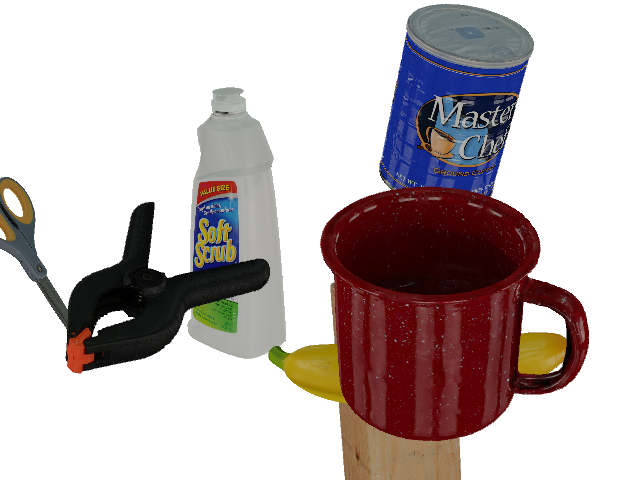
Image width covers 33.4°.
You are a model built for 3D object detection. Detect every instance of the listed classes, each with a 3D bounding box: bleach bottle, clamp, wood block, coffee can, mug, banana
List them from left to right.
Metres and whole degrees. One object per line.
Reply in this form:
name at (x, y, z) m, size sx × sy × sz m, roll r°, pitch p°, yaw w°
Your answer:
clamp at (-0.131, 0.031, 0.771) m, size 0.120 × 0.039 × 0.171 m, roll 28°, pitch 38°, yaw 26°
bleach bottle at (-0.085, -0.019, 1.004) m, size 0.103 × 0.251 × 0.067 m, roll 18°, pitch 29°, yaw 40°
wood block at (0.070, 0.141, 0.983) m, size 0.090 × 0.206 × 0.091 m, roll -9°, pitch 18°, yaw -15°
banana at (0.063, 0.077, 0.673) m, size 0.198 × 0.037 × 0.069 m, roll 0°, pitch 25°, yaw 3°
coffee can at (0.111, -0.111, 0.892) m, size 0.102 × 0.140 × 0.103 m, roll 6°, pitch 36°, yaw -5°
mug at (0.059, 0.035, 0.469) m, size 0.117 × 0.081 × 0.093 m, roll 10°, pitch 34°, yaw 20°

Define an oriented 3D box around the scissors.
scissors at (-0.292, 0.015, 1.106) m, size 0.016 × 0.201 × 0.096 m, roll -26°, pitch 25°, yaw 26°
